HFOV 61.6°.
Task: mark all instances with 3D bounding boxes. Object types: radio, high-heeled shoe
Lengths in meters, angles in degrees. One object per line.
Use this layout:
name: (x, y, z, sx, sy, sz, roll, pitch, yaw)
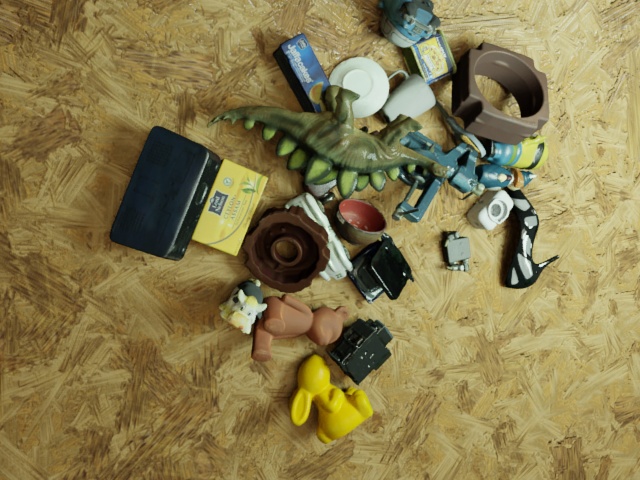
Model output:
radio: (-0.284, -0.082, 0.999, 0.131, 0.073, 0.229, 21, 89, 12)
high-heeled shoe: (0.467, -0.009, 1.298, 0.145, 0.086, 0.248, -29, 84, 18)

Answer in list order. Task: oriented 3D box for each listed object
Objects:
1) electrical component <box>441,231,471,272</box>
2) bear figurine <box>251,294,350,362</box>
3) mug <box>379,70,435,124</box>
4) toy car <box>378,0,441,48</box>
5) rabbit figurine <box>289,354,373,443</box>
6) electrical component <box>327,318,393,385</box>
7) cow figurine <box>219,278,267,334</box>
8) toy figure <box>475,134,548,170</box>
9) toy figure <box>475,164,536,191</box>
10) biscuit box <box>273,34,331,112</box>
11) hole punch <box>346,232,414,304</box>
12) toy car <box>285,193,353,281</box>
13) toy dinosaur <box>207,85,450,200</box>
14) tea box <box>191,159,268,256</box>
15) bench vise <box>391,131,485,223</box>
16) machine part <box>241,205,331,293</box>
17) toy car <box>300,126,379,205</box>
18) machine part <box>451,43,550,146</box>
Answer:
electrical component: (0.316, 0.027, 1.247, 0.078, 0.045, 0.102, -5, 96, -16)
bear figurine: (-0.036, 0.186, 1.108, 0.196, 0.132, 0.120, 18, 119, -15)
mug: (0.176, -0.302, 1.155, 0.107, 0.081, 0.109, -40, 108, -2)
toy car: (0.180, -0.459, 1.125, 0.109, 0.162, 0.103, 14, 134, -26)
rabbit figurine: (0.006, 0.333, 1.153, 0.162, 0.122, 0.173, -31, 91, -3)
electrical component: (0.095, 0.236, 1.165, 0.134, 0.058, 0.114, -45, 136, -8)
cow figurine: (-0.142, 0.125, 1.042, 0.068, 0.167, 0.098, 36, 85, -12)
toy figure: (0.449, -0.206, 1.253, 0.180, 0.082, 0.089, -7, 116, -25)
toy figure: (0.423, -0.143, 1.233, 0.154, 0.064, 0.057, 4, 131, -21)
biscuit box: (-0.018, -0.312, 1.098, 0.059, 0.063, 0.202, -34, 105, -13)
hole punch: (0.129, 0.067, 1.179, 0.142, 0.092, 0.116, 53, 49, -13)
toy car: (-0.002, -0.003, 1.122, 0.073, 0.056, 0.201, -26, 103, 15)
toy dinosaur: (0.026, -0.194, 1.040, 0.471, 0.105, 0.198, 21, 101, -4)
tea box: (-0.182, -0.065, 1.064, 0.098, 0.068, 0.169, 21, 89, -19)
bench vise: (0.236, -0.122, 1.158, 0.223, 0.129, 0.240, 38, 65, -10)
machine part: (-0.066, 0.018, 1.080, 0.179, 0.056, 0.179, 2, 113, 6)
toy car: (0.049, -0.159, 1.139, 0.202, 0.053, 0.089, -39, 110, -7)
machine part: (0.394, -0.318, 1.182, 0.201, 0.087, 0.201, 14, 65, -14)
